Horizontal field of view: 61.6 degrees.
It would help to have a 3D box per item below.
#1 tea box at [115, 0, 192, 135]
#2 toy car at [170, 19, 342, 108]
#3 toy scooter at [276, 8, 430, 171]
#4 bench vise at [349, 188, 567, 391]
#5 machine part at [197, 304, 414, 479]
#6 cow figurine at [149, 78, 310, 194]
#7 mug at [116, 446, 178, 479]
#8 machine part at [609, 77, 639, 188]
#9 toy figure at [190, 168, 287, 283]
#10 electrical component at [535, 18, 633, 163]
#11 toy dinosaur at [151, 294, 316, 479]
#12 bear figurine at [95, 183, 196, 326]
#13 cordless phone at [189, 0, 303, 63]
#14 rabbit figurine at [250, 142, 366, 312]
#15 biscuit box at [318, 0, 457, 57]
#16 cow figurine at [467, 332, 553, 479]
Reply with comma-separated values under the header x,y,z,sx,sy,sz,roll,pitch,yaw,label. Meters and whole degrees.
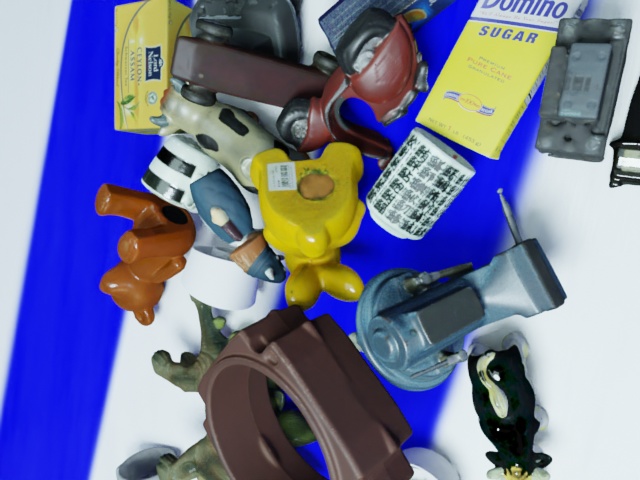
x,y,z,sx,sy,sz,roll,pitch,yaw,label
-0.225,-0.232,0.739,0.098,0.068,0.169,2,93,27,tea box
-0.064,-0.183,0.604,0.053,0.202,0.089,59,136,52,toy car
0.052,-0.144,0.578,0.135,0.075,0.184,33,124,-20,toy scooter
0.113,0.073,0.549,0.129,0.223,0.240,56,146,3,bench vise
-0.025,0.183,0.523,0.201,0.087,0.201,52,133,16,machine part
-0.119,-0.130,0.660,0.195,0.127,0.085,42,107,16,cow figurine
-0.253,0.372,0.787,0.110,0.081,0.107,-4,100,22,mug
0.315,-0.114,0.493,0.084,0.039,0.138,9,99,34,machine part
-0.093,-0.010,0.632,0.058,0.064,0.154,-19,107,45,toy figure
0.234,-0.129,0.478,0.058,0.134,0.114,10,100,27,electrical component
-0.102,0.268,0.681,0.199,0.105,0.471,-17,81,26,toy dinosaur
-0.256,0.029,0.730,0.196,0.132,0.120,-48,63,28,bear figurine
-0.084,-0.302,0.670,0.147,0.088,0.184,12,87,27,cordless phone
-0.001,-0.002,0.595,0.122,0.173,0.162,-12,62,-10,rabbit figurine
0.099,-0.269,0.578,0.203,0.059,0.063,-31,78,25,biscuit box
0.193,0.185,0.540,0.068,0.098,0.167,-14,87,20,cow figurine
